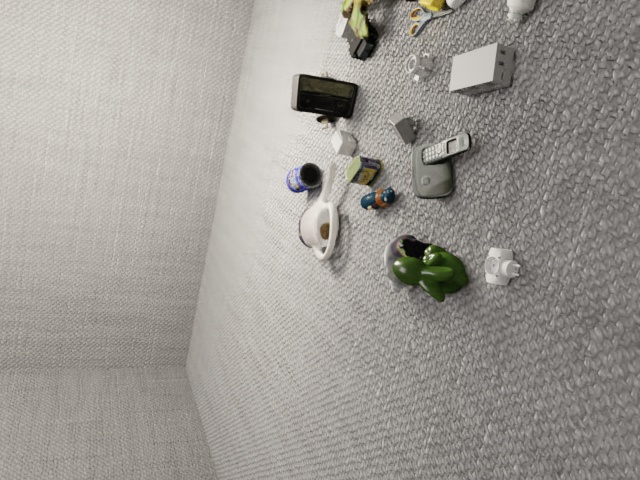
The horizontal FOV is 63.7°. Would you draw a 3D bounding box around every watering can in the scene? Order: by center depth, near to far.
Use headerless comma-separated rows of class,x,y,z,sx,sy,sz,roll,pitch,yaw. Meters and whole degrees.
watering can,0.006,-0.095,1.887,0.223,0.104,0.350,-12,74,62

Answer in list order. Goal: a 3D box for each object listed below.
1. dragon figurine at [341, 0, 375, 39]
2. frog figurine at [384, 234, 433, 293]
dragon figurine,0.165,-0.782,1.680,0.417,0.122,0.238,-130,39,-56
frog figurine,0.221,0.064,1.408,0.140,0.123,0.156,-61,0,-36
